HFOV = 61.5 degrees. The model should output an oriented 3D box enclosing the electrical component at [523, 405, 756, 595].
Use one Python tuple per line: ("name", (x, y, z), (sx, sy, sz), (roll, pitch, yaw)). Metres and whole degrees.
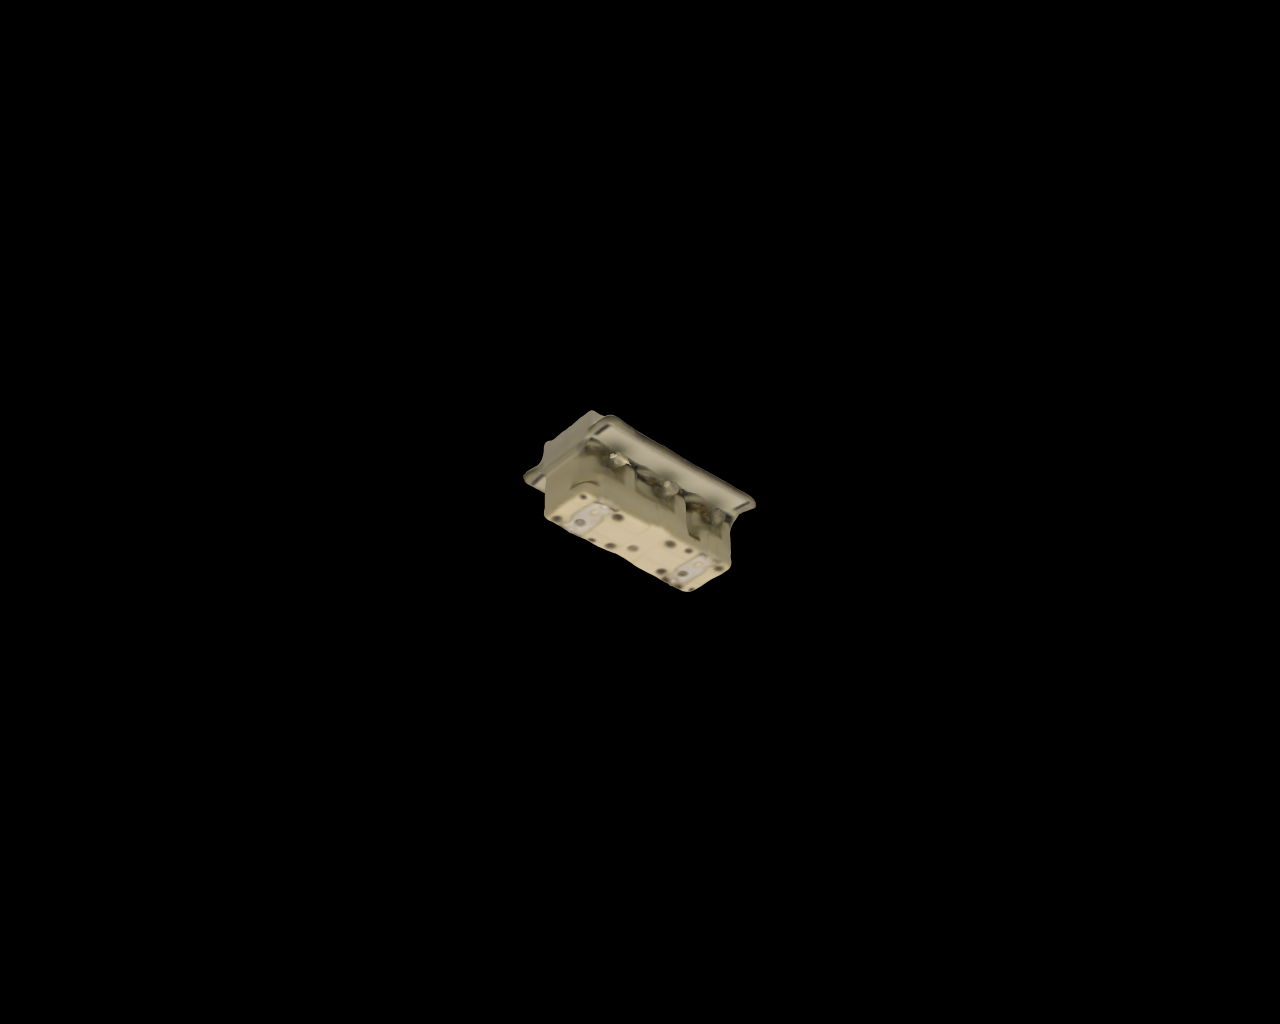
("electrical component", (0.001, -0.003, 0.650), (0.121, 0.063, 0.078), (29, -46, -33))
